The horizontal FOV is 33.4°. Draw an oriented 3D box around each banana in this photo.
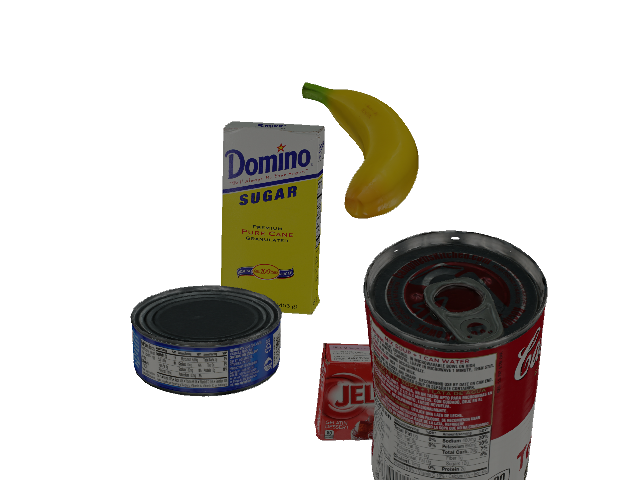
[{"bbox_3d":[0.034,-0.063,0.746,0.069,0.037,0.198,-5,29,-8],"label":"banana"}]

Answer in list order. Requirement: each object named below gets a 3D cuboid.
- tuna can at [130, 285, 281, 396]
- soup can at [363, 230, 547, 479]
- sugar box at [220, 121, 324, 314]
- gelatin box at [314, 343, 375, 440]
[{"bbox_3d":[-0.065,0.056,0.612,0.086,0.034,0.086,1,19,0],"label":"tuna can"},{"bbox_3d":[0.052,0.057,0.425,0.068,0.102,0.068,-2,36,1],"label":"soup can"},{"bbox_3d":[-0.046,-0.022,1.012,0.093,0.176,0.048,3,15,8],"label":"sugar box"},{"bbox_3d":[0.043,0.118,0.826,0.089,0.073,0.030,2,27,-7],"label":"gelatin box"}]
